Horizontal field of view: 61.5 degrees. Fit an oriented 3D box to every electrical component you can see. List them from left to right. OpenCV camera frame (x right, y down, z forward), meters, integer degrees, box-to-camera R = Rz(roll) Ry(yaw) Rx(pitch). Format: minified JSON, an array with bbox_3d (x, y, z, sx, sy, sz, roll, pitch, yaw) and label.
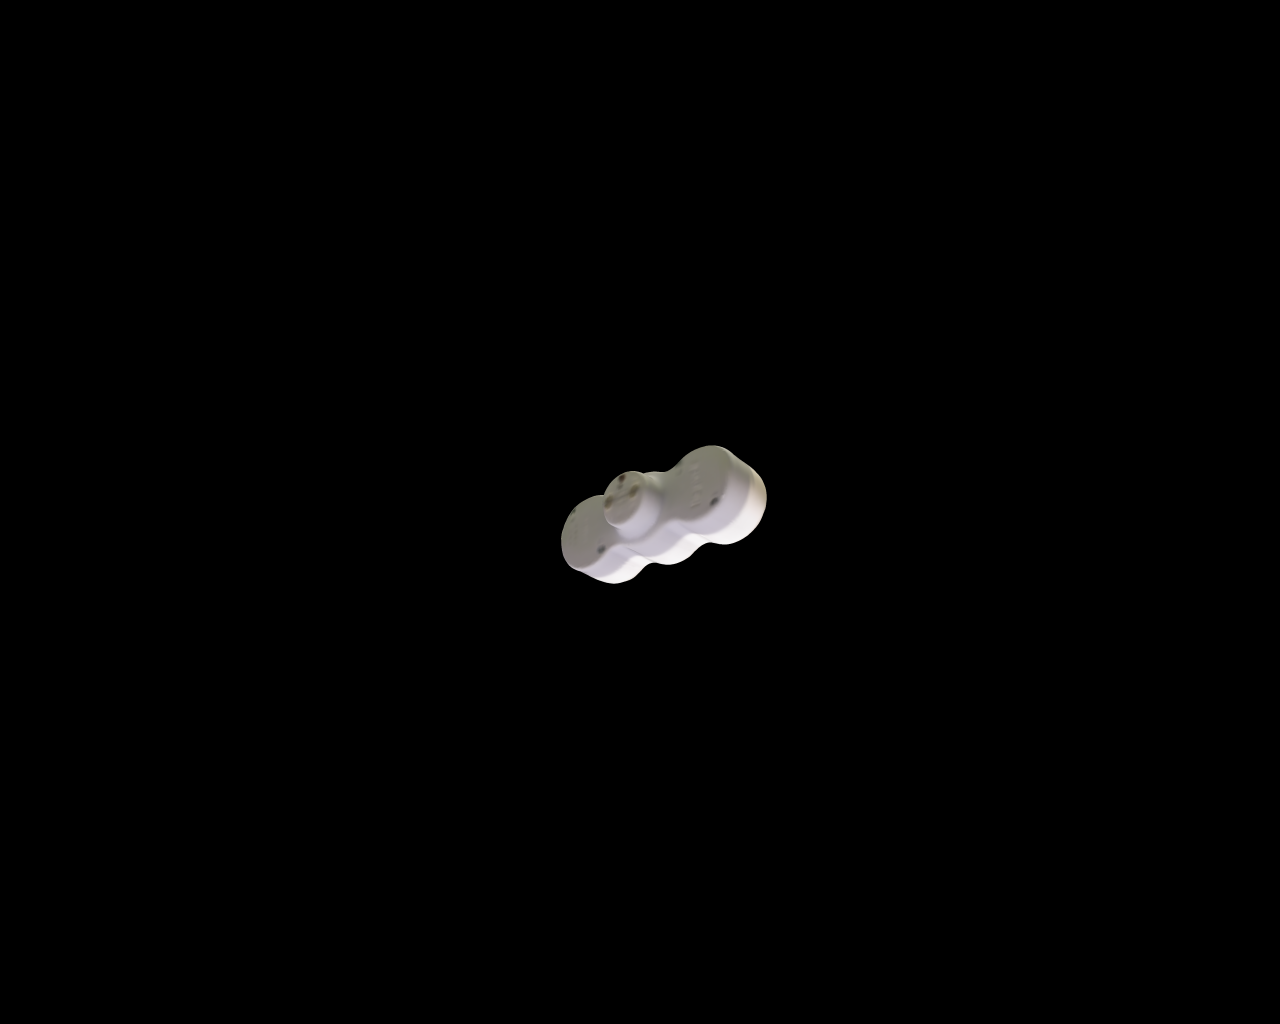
[{"bbox_3d":[0.001,-0.003,0.650,0.138,0.052,0.073,-22,-36,34],"label":"electrical component"}]
